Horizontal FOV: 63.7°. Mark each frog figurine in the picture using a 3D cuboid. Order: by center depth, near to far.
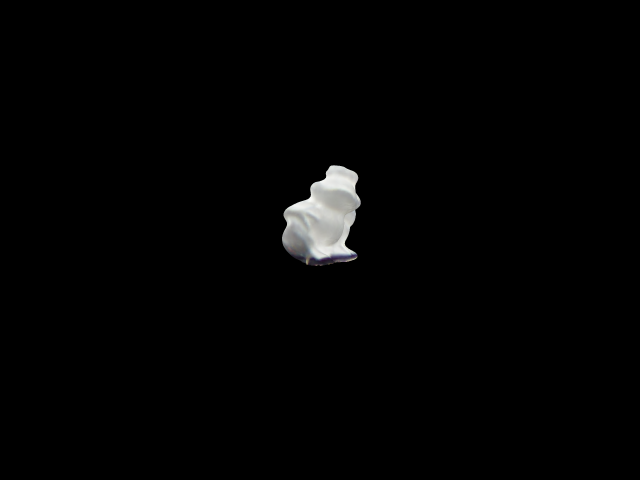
[{"bbox_3d":[0.003,-0.043,0.850,0.137,0.159,0.122,-1,1,-32],"label":"frog figurine"}]
